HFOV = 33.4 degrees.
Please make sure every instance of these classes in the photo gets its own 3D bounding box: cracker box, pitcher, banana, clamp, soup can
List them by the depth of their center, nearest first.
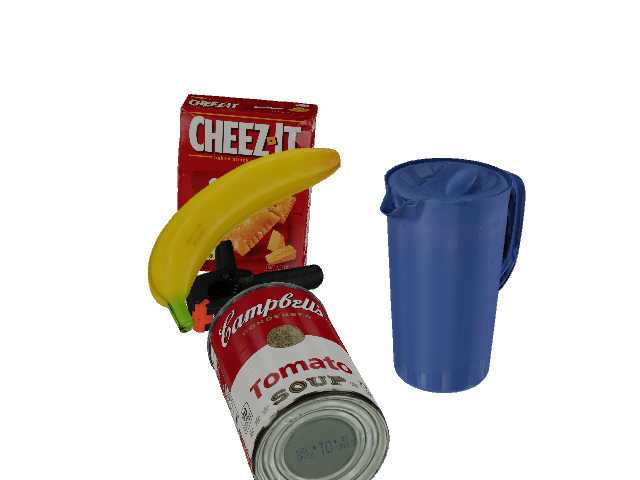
[{"bbox_3d":[-0.014,0.075,0.530,0.068,0.068,0.102,0,27,-19],"label":"soup can"},{"bbox_3d":[-0.064,-0.013,0.764,0.070,0.197,0.037,33,-33,12],"label":"banana"},{"bbox_3d":[-0.087,0.042,1.054,0.120,0.039,0.171,13,20,29],"label":"clamp"},{"bbox_3d":[0.144,0.037,1.169,0.149,0.243,0.145,3,24,10],"label":"pitcher"},{"bbox_3d":[-0.093,-0.065,1.327,0.164,0.214,0.072,5,22,1],"label":"cracker box"}]
